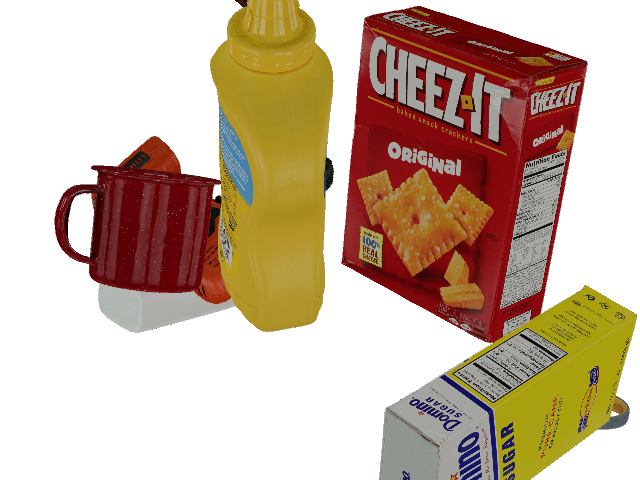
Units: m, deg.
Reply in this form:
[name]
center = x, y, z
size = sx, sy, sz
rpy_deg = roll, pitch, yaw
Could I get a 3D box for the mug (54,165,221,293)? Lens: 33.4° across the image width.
[mug]
center = -0.132, -0.009, 0.760
size = 0.117, 0.081, 0.093
rpy_deg = 4, 6, -35

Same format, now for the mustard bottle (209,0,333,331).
[mustard bottle]
center = -0.025, -0.047, 0.544
size = 0.058, 0.096, 0.192
rpy_deg = -8, -43, -10

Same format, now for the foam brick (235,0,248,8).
[foam brick]
center = -0.041, -0.213, 0.765
size = 0.078, 0.053, 0.051
rpy_deg = -37, -31, -10

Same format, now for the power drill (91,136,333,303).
[power drill]
center = -0.102, -0.037, 0.985
size = 0.188, 0.057, 0.184
rpy_deg = 20, 51, 32

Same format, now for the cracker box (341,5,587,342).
[cracker box]
center = 0.099, -0.051, 0.812
size = 0.071, 0.214, 0.164
rpy_deg = -20, 36, -38

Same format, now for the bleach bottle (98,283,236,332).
[bleach bottle]
center = -0.167, 0.063, 1.442
size = 0.250, 0.068, 0.103
rpy_deg = -10, 26, -43

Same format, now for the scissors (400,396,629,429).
[scissors]
center = 0.170, 0.129, 0.942
size = 0.201, 0.016, 0.096
rpy_deg = 9, 27, 0

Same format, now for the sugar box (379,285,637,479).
[sugar box]
center = 0.111, 0.103, 0.625
size = 0.175, 0.093, 0.048
rpy_deg = -28, 44, -35
